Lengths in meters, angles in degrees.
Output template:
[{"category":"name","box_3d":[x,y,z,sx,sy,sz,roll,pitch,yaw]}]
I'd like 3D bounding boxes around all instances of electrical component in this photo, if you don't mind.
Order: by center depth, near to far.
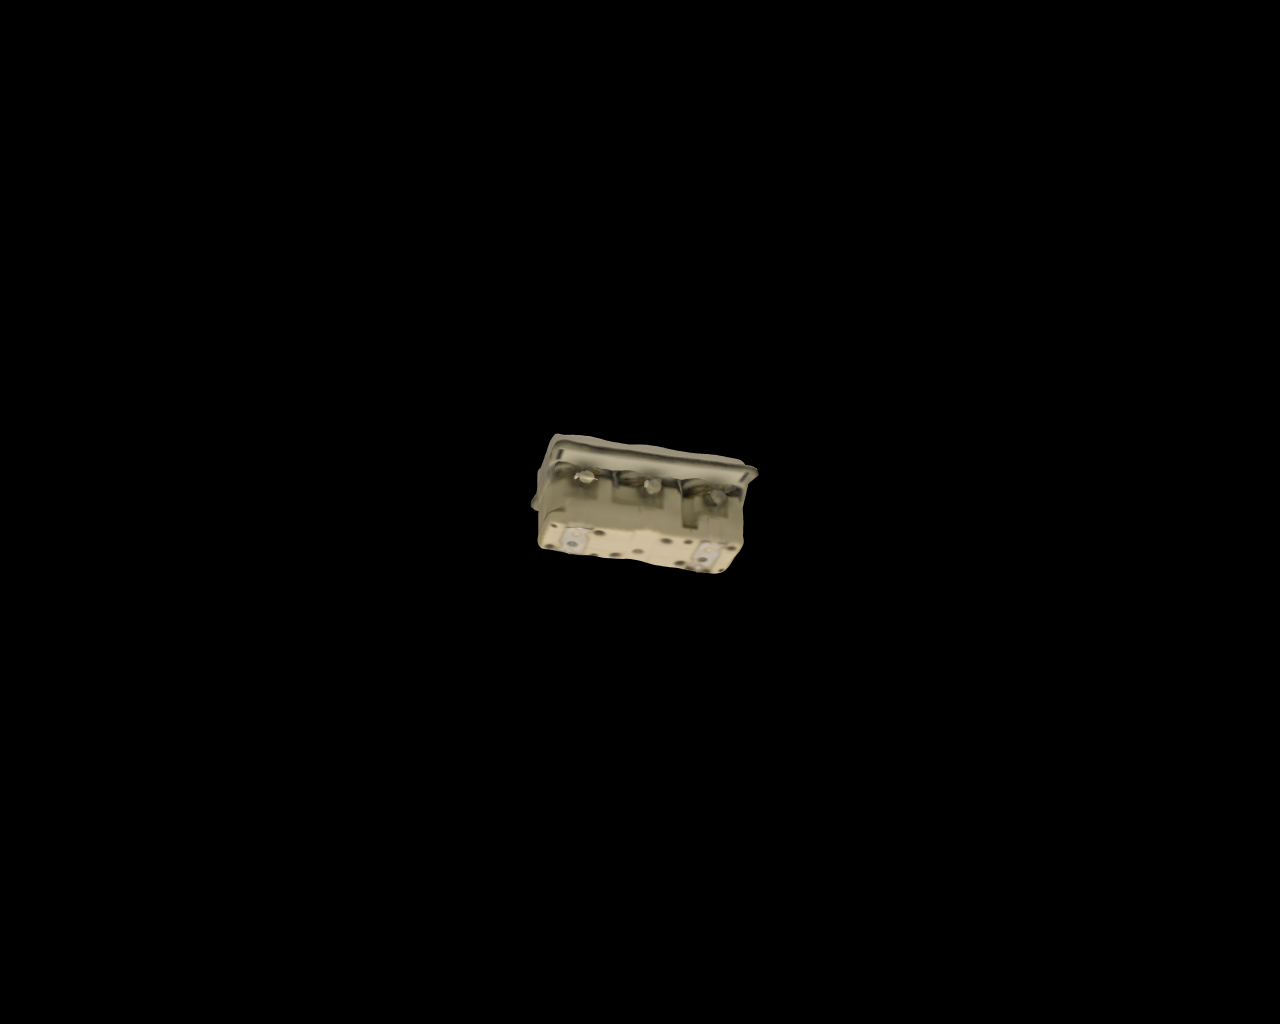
[{"category":"electrical component","box_3d":[0.001,-0.003,0.650,0.121,0.063,0.078,8,-32,-14]}]
